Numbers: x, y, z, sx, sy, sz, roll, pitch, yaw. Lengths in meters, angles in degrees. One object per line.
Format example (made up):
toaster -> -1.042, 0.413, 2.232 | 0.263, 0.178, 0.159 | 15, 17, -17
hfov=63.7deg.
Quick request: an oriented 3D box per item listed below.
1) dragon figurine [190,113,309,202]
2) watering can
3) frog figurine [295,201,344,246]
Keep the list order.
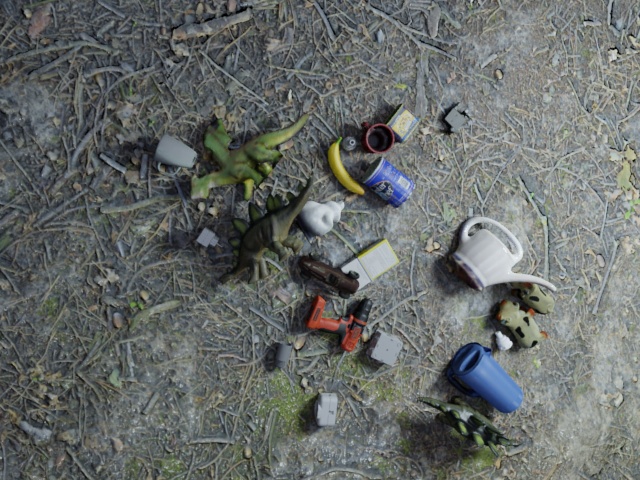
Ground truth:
dragon figurine -> -0.239, -0.272, 1.542 | 0.242, 0.412, 0.122 | 35, -6, -3
watering can -> 0.571, 0.084, 1.674 | 0.224, 0.352, 0.103 | -39, -20, 0
frog figurine -> 0.005, -0.079, 1.579 | 0.160, 0.120, 0.140 | -33, 34, -6
